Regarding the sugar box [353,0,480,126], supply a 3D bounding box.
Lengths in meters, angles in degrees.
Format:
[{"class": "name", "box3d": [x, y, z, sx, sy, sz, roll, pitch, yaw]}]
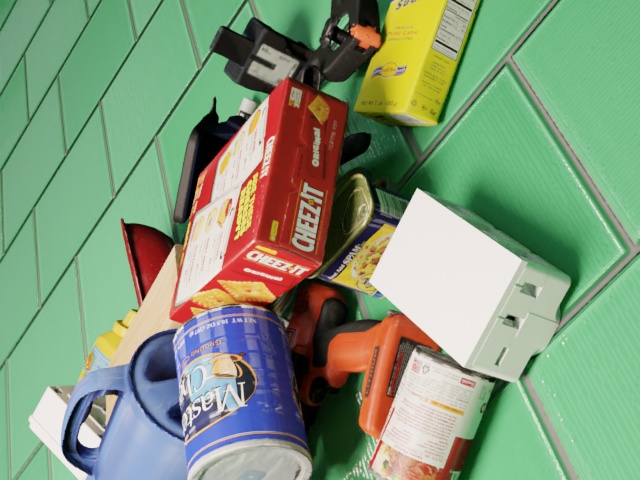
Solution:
[{"class": "sugar box", "box3d": [0.097, -0.195, 0.997, 0.093, 0.048, 0.176, 12, 85, 59]}]

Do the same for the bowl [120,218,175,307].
[{"class": "bowl", "box3d": [-0.189, 0.047, 1.240, 0.162, 0.055, 0.162, 167, 90, -79]}]

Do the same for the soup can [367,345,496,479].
[{"class": "soup can", "box3d": [0.085, 0.139, 0.811, 0.069, 0.068, 0.102, 22, 92, 58]}]

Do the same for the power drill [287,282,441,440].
[{"class": "power drill", "box3d": [0.016, 0.128, 0.930, 0.188, 0.057, 0.184, 0, 73, 56]}]

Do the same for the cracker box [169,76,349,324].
[{"class": "cracker box", "box3d": [-0.058, -0.022, 0.966, 0.214, 0.072, 0.164, -38, 38, 56]}]

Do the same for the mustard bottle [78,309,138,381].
[{"class": "mustard bottle", "box3d": [-0.262, 0.175, 1.322, 0.096, 0.058, 0.192, 31, 99, 54]}]

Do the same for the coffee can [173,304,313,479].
[{"class": "coffee can", "box3d": [-0.068, 0.140, 0.904, 0.103, 0.102, 0.140, -45, 41, 34]}]

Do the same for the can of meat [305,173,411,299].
[{"class": "can of meat", "box3d": [0.043, 0.000, 0.934, 0.102, 0.083, 0.057, -47, 38, 32]}]

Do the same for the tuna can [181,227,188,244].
[{"class": "tuna can", "box3d": [-0.128, 0.006, 1.236, 0.086, 0.033, 0.086, -33, 47, 44]}]

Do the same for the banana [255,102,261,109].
[{"class": "banana", "box3d": [-0.044, -0.113, 1.171, 0.198, 0.037, 0.069, 24, 95, 58]}]

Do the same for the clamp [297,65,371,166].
[{"class": "clamp", "box3d": [-0.021, -0.086, 1.064, 0.172, 0.039, 0.120, -48, 48, 34]}]

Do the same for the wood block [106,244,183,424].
[{"class": "wood block", "box3d": [-0.149, 0.112, 1.128, 0.206, 0.090, 0.090, -56, 30, 36]}]

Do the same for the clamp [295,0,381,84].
[{"class": "clamp", "box3d": [0.023, -0.218, 1.097, 0.164, 0.036, 0.210, -70, 17, -2]}]

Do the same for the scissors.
[{"class": "scissors", "box3d": [-0.007, 0.001, 1.032, 0.202, 0.016, 0.096, -40, 32, 17]}]

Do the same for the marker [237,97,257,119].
[{"class": "marker", "box3d": [-0.107, -0.112, 1.283, 0.020, 0.020, 0.121, 34, 102, 57]}]

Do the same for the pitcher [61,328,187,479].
[{"class": "pitcher", "box3d": [-0.167, 0.207, 1.054, 0.149, 0.144, 0.243, 41, 130, 12]}]
